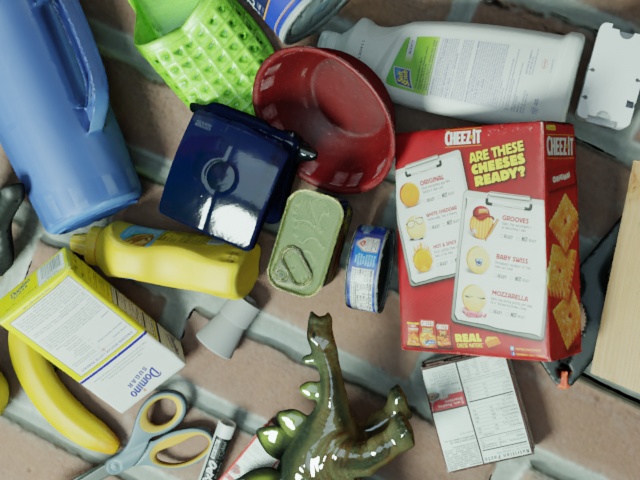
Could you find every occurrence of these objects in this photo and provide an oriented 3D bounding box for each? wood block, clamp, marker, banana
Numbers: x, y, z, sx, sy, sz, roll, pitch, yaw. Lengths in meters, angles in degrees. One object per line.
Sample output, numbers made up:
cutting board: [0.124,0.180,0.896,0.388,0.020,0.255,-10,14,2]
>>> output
wood block: [0.329,0.038,0.979,0.090,0.091,0.206,9,94,-23]
clamp: [-0.335,-0.021,1.103,0.039,0.120,0.171,-13,126,-27]
clamp: [0.230,0.037,1.040,0.165,0.036,0.210,9,90,12]
marker: [-0.116,0.243,1.117,0.020,0.020,0.121,23,104,9]
banana: [-0.285,0.151,1.144,0.070,0.037,0.198,-27,87,12]

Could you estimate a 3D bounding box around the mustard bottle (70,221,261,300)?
mustard bottle: [-0.162,0.016,1.084,0.192,0.096,0.058,9,105,11]

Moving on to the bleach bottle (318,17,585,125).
bleach bottle: [0.122,-0.174,1.040,0.251,0.068,0.102,14,95,12]

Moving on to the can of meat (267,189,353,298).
can of meat: [-0.007,0.001,1.060,0.057,0.084,0.102,17,96,10]

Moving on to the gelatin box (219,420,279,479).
gelatin box: [-0.054,0.245,1.108,0.073,0.030,0.089,40,99,6]

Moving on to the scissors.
scissors: [-0.212,0.217,1.122,0.201,0.016,0.096,-12,100,-1]

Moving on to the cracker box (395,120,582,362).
cracker box: [0.157,0.001,1.006,0.164,0.071,0.214,0,93,40]

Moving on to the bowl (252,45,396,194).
bowl: [0.015,-0.126,1.037,0.162,0.055,0.162,23,136,24]

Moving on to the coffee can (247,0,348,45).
coffee can: [-0.042,-0.277,1.045,0.103,0.102,0.140,-42,85,10]

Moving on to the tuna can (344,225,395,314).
tuna can: [0.049,0.028,1.050,0.034,0.086,0.086,9,94,12]

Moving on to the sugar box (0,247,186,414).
sugar box: [-0.228,0.094,1.079,0.093,0.048,0.176,-37,127,9]

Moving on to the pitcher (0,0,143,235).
pitcher: [-0.269,-0.136,1.080,0.145,0.149,0.243,-24,92,0]

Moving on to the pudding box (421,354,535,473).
pudding box: [0.156,0.167,1.060,0.090,0.039,0.113,-15,92,11]

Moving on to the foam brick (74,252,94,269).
foam brick: [-0.259,0.058,1.127,0.051,0.053,0.078,-36,85,10]
